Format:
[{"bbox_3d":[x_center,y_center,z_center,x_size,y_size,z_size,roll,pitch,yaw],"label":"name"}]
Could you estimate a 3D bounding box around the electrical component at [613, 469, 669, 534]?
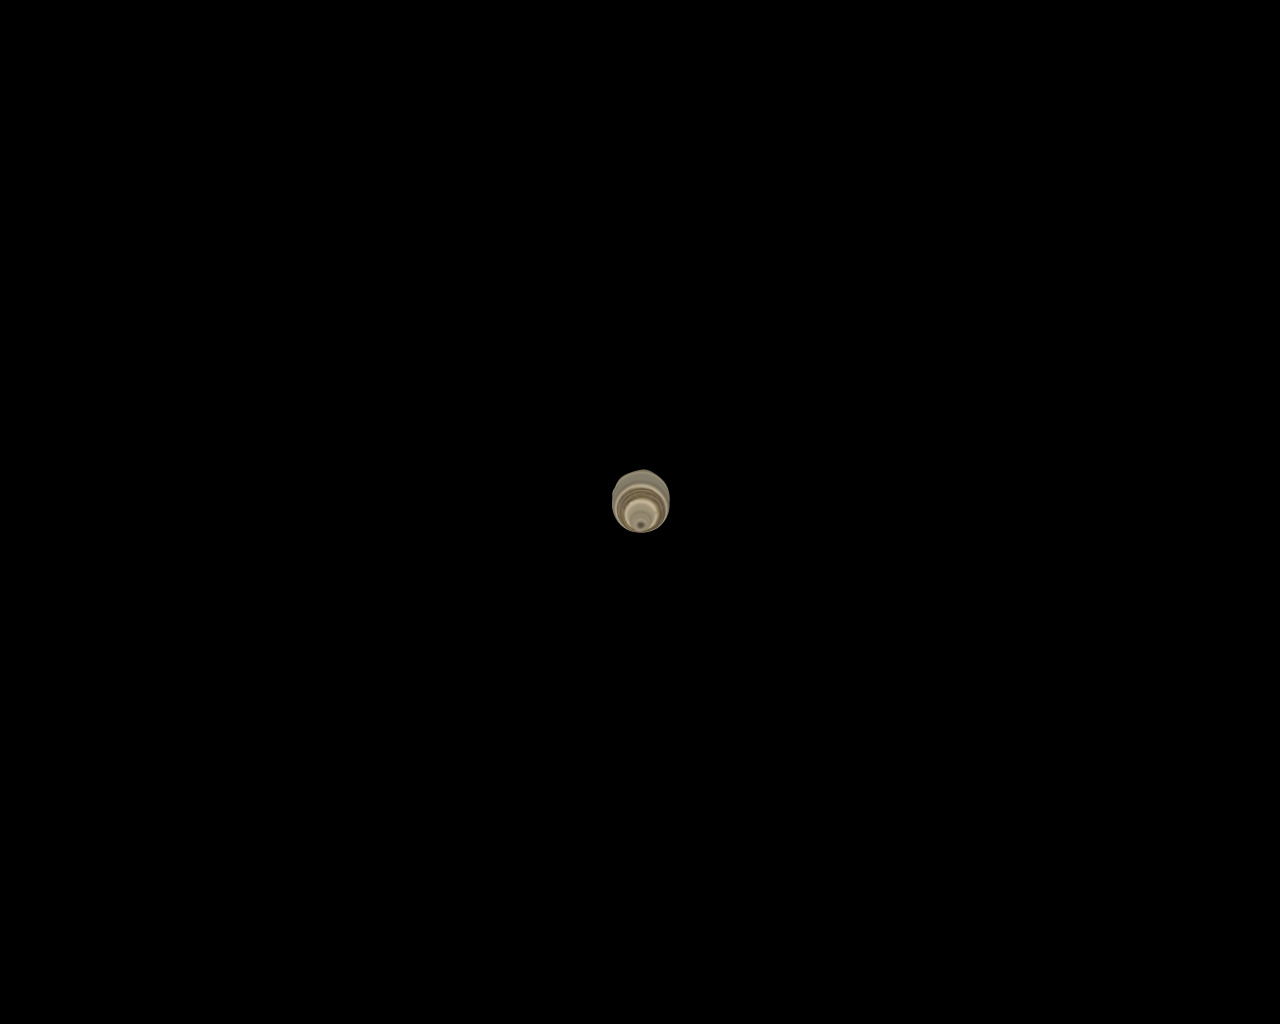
[{"bbox_3d":[0.001,-0.003,0.650,0.035,0.035,0.061,0,20,0],"label":"electrical component"}]
